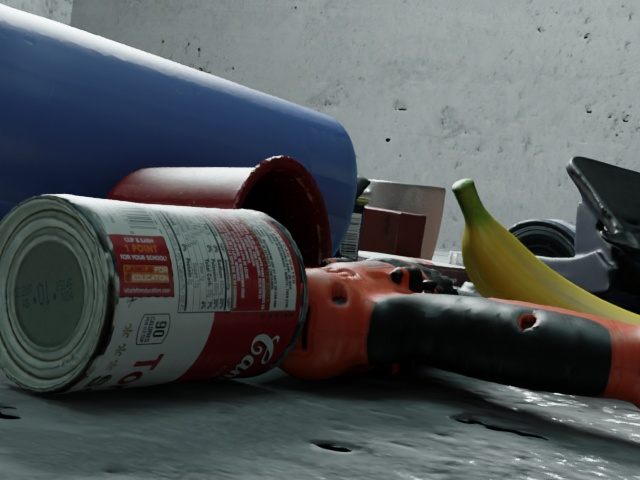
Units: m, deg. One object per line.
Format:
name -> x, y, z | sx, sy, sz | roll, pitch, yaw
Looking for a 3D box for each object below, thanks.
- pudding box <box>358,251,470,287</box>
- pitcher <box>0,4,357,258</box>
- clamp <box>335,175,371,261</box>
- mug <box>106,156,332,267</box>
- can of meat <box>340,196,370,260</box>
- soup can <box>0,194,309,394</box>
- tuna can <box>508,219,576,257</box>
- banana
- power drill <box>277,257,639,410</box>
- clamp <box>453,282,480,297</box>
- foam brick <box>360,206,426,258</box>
pudding box -> 0.074, 0.034, 0.916 | 0.113, 0.039, 0.090 | 8, 1, -37
pitcher -> -0.102, -0.035, 0.597 | 0.242, 0.149, 0.145 | 12, 4, -30
clamp -> -0.005, 0.001, 0.748 | 0.171, 0.039, 0.120 | 5, 47, -38
mug -> -0.046, 0.001, 0.507 | 0.082, 0.093, 0.117 | 3, 33, 29
can of meat -> -0.015, 0.000, 0.877 | 0.102, 0.084, 0.057 | 8, 2, 28
soup can -> -0.061, 0.019, 0.387 | 0.069, 0.068, 0.102 | 9, 3, 37
tuna can -> 0.171, 0.026, 0.812 | 0.086, 0.086, 0.033 | 9, 5, 34
banana -> 0.141, 0.040, 0.537 | 0.198, 0.037, 0.069 | 31, -27, 29
power drill -> 0.088, 0.043, 0.474 | 0.188, 0.057, 0.184 | 5, 4, 23
clamp -> 0.103, 0.047, 0.660 | 0.210, 0.036, 0.164 | 11, 1, 13
foam brick -> 0.061, 0.010, 1.003 | 0.053, 0.078, 0.051 | 11, 3, 34
